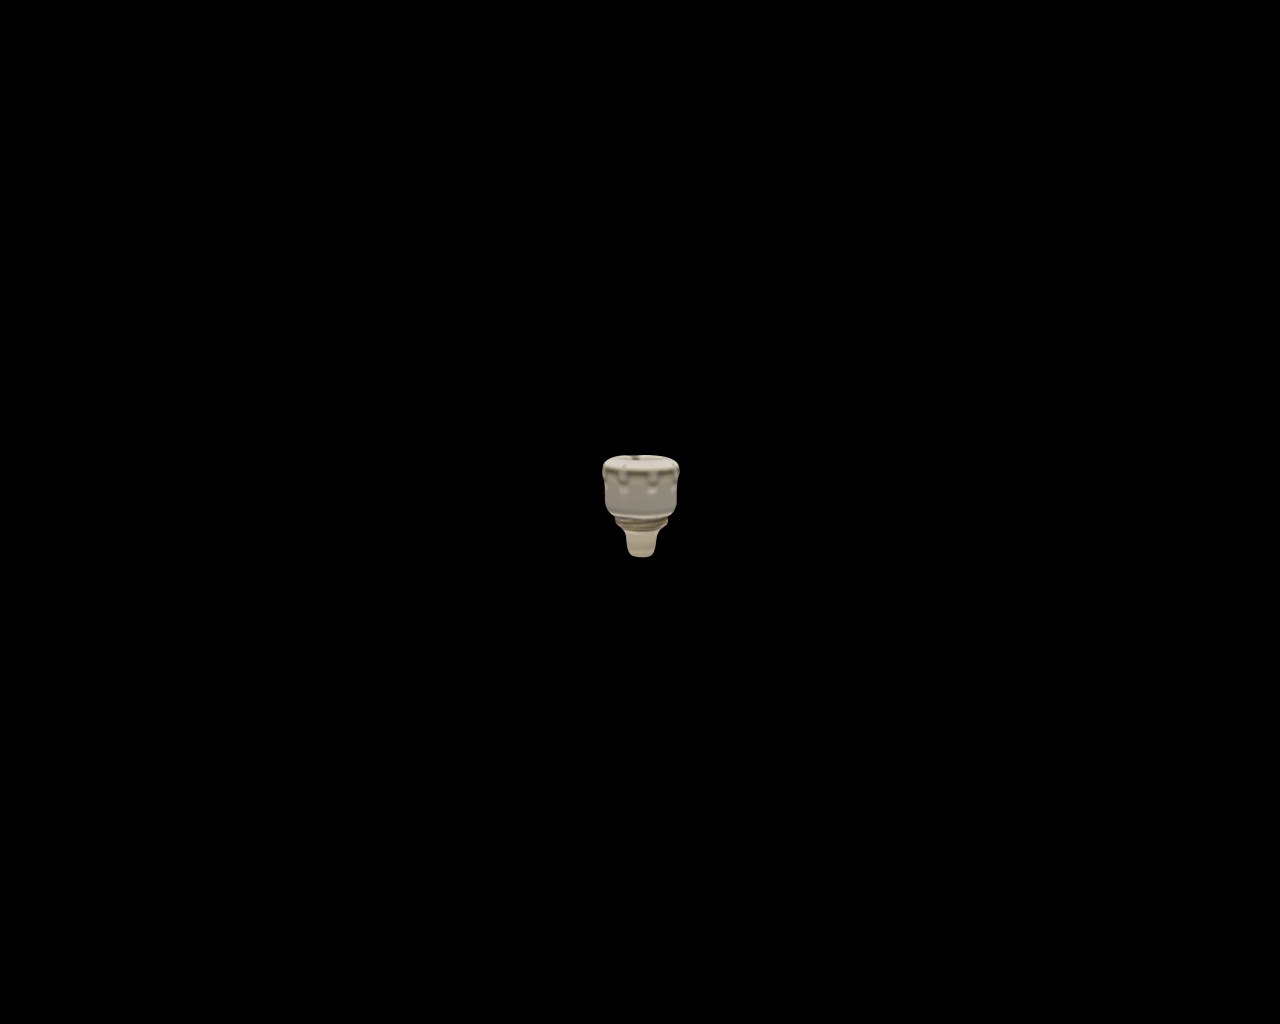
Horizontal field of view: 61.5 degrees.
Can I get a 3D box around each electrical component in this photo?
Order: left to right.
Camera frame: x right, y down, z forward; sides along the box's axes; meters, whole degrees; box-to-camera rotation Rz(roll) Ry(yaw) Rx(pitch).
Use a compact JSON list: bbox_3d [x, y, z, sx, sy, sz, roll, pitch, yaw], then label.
[{"bbox_3d":[0.001,-0.003,0.650,0.048,0.062,0.048,0,10,0],"label":"electrical component"}]
